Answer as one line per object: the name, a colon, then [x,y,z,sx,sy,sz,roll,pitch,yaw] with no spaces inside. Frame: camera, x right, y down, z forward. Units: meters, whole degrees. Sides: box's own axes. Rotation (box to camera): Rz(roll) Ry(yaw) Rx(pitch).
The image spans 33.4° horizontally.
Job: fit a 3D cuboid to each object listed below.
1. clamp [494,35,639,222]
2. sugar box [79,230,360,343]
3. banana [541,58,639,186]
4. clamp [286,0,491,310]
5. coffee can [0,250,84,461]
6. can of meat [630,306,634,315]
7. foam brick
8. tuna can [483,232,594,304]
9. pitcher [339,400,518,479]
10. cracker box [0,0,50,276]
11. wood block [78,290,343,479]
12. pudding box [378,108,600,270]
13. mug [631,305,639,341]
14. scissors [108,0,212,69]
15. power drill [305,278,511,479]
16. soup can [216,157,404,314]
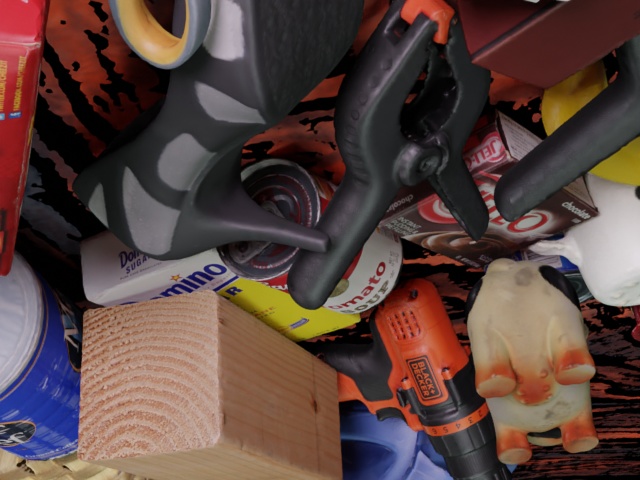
clamp: [0.163,-0.075,0.485,0.164,0.036,0.210,-3,139,5]
sugar box: [-0.057,0.028,0.674,0.093,0.048,0.176,-22,155,26]
banana: [0.170,-0.059,0.583,0.070,0.037,0.197,-24,153,30]
clamp: [0.049,-0.044,0.511,0.120,0.039,0.172,-20,142,-34]
coffee can: [-0.188,0.069,0.638,0.103,0.103,0.140,-13,157,5]
can of meat: [0.297,0.042,0.844,0.102,0.057,0.083,-17,159,15]
foam brick: [0.100,-0.105,0.431,0.052,0.051,0.078,11,149,-42]
tuna can: [0.165,0.026,0.779,0.086,0.034,0.086,-9,157,-4]
pitcher: [0.098,0.178,0.967,0.145,0.149,0.242,-25,156,30]
cracker box: [-0.204,-0.059,0.354,0.213,0.072,0.164,6,152,-16]
wood block: [-0.061,0.108,0.687,0.090,0.091,0.206,-10,158,18]
pudding box: [0.096,-0.026,0.624,0.090,0.039,0.113,-26,152,32]
mug: [0.253,0.021,0.746,0.093,0.081,0.117,-16,156,11]
scissors: [-0.079,-0.138,0.310,0.096,0.016,0.202,19,142,28]
power drill: [0.039,0.133,0.817,0.188,0.184,0.057,-18,-172,28]
soup can: [-0.004,0.001,0.607,0.069,0.068,0.102,-22,155,25]
